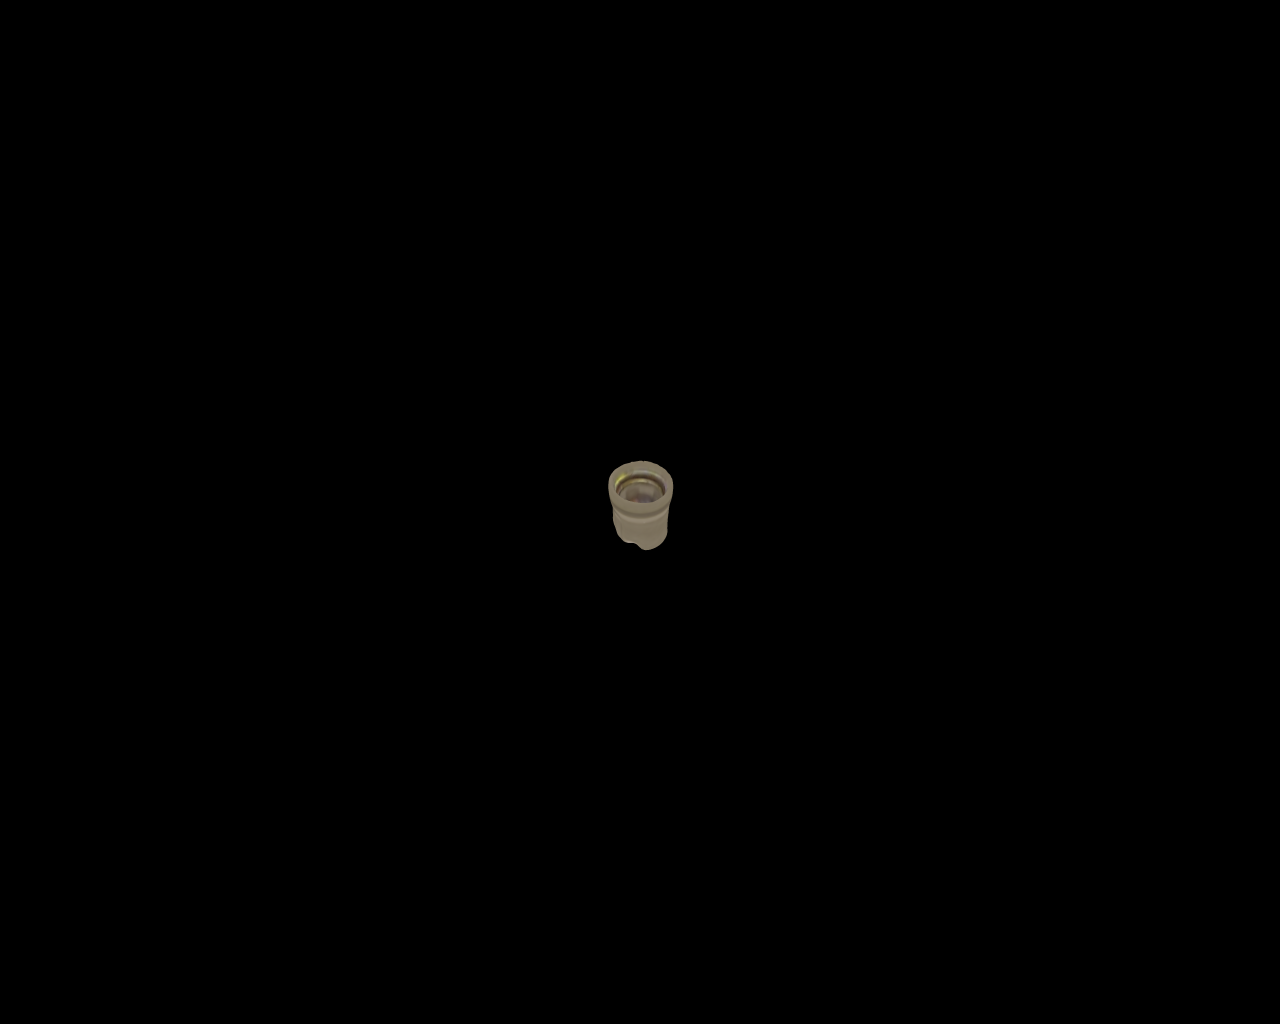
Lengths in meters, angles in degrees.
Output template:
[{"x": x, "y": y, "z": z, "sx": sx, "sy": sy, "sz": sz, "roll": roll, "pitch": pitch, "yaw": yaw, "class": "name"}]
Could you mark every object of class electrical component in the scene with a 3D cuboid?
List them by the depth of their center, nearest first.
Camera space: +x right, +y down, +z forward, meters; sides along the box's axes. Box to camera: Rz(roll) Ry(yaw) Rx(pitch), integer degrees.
[{"x": 0.001, "y": -0.003, "z": 0.650, "sx": 0.040, "sy": 0.040, "sz": 0.046, "roll": 0, "pitch": -45, "yaw": 0, "class": "electrical component"}]
